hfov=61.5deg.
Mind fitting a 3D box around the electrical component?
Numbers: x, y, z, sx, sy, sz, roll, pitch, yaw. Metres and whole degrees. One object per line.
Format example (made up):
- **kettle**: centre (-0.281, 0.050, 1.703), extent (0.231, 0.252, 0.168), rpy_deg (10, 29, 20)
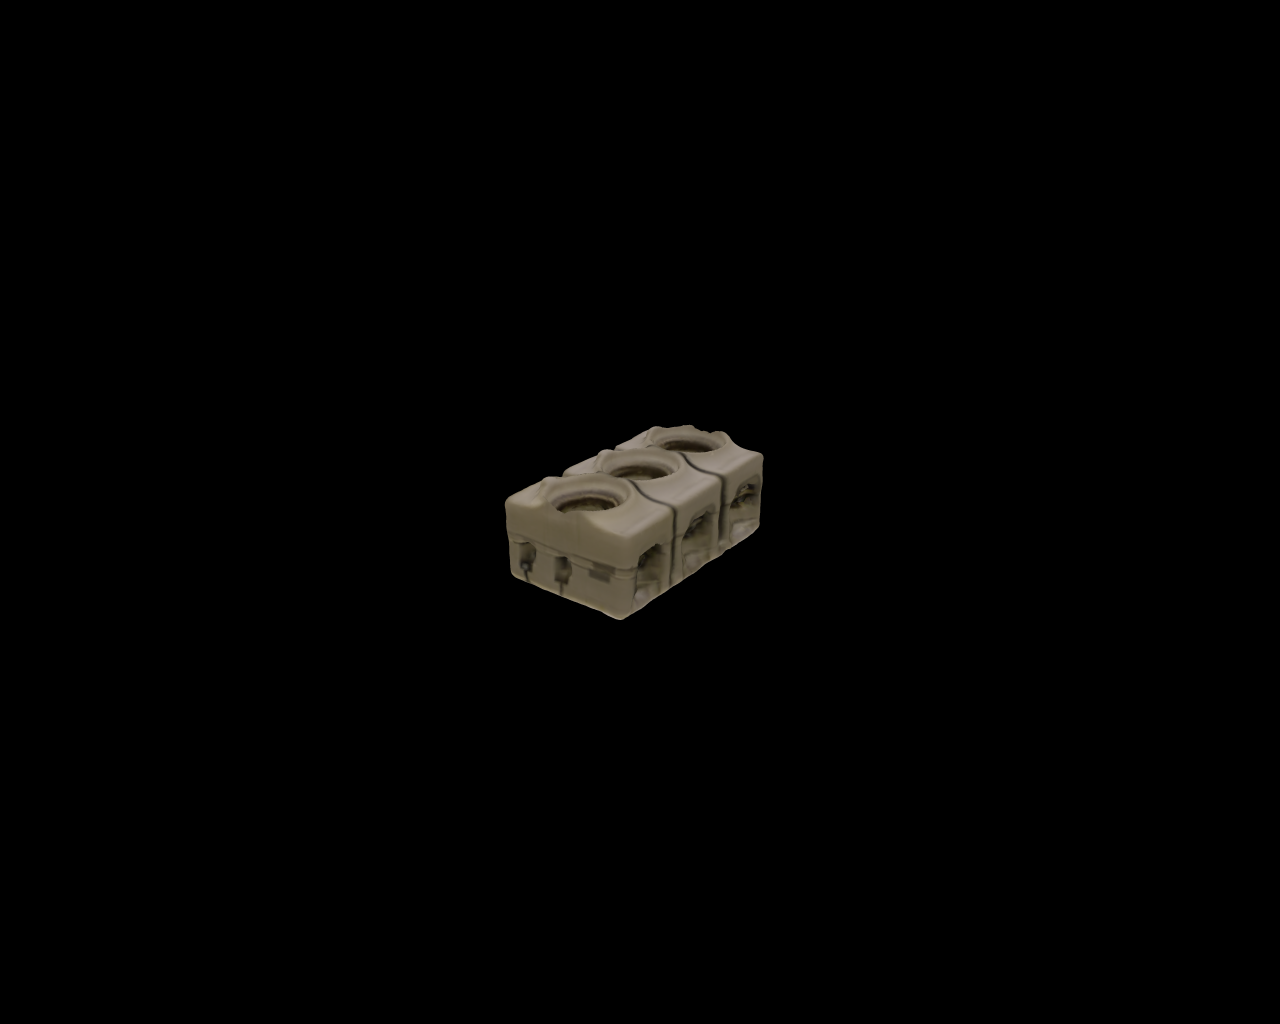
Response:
- **electrical component**: centre (0.001, -0.003, 0.650), extent (0.089, 0.061, 0.150), rpy_deg (17, 29, 32)
